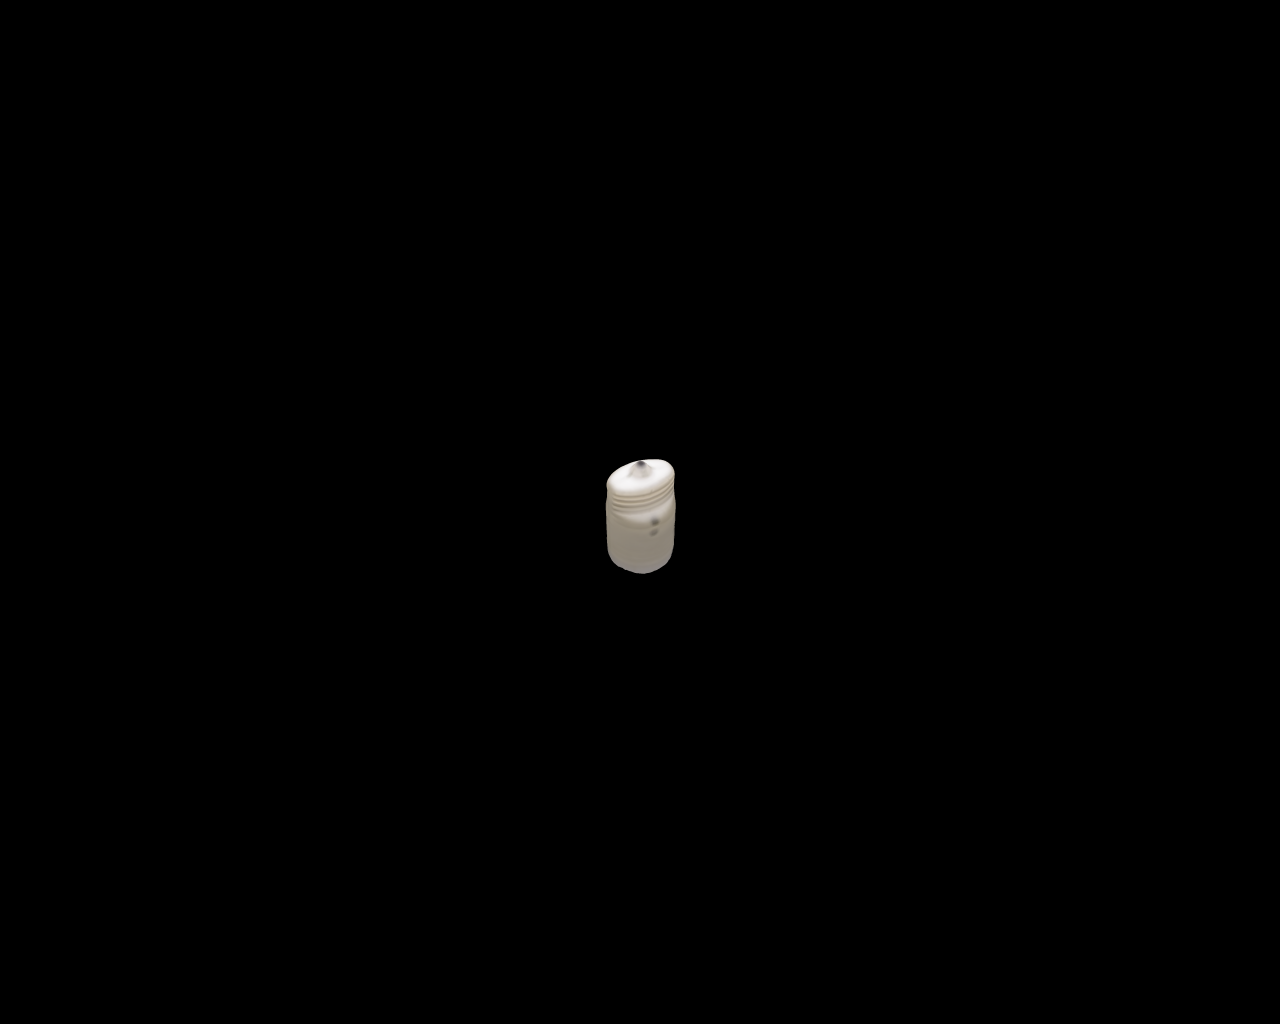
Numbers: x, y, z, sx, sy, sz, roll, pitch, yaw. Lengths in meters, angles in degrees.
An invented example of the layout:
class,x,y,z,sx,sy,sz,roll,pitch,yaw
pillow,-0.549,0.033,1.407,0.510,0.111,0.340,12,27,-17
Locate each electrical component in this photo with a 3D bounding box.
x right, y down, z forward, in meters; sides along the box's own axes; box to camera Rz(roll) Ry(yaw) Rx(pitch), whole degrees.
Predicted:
class,x,y,z,sx,sy,sz,roll,pitch,yaw
electrical component,0.001,-0.003,0.650,0.043,0.043,0.080,0,-43,0
